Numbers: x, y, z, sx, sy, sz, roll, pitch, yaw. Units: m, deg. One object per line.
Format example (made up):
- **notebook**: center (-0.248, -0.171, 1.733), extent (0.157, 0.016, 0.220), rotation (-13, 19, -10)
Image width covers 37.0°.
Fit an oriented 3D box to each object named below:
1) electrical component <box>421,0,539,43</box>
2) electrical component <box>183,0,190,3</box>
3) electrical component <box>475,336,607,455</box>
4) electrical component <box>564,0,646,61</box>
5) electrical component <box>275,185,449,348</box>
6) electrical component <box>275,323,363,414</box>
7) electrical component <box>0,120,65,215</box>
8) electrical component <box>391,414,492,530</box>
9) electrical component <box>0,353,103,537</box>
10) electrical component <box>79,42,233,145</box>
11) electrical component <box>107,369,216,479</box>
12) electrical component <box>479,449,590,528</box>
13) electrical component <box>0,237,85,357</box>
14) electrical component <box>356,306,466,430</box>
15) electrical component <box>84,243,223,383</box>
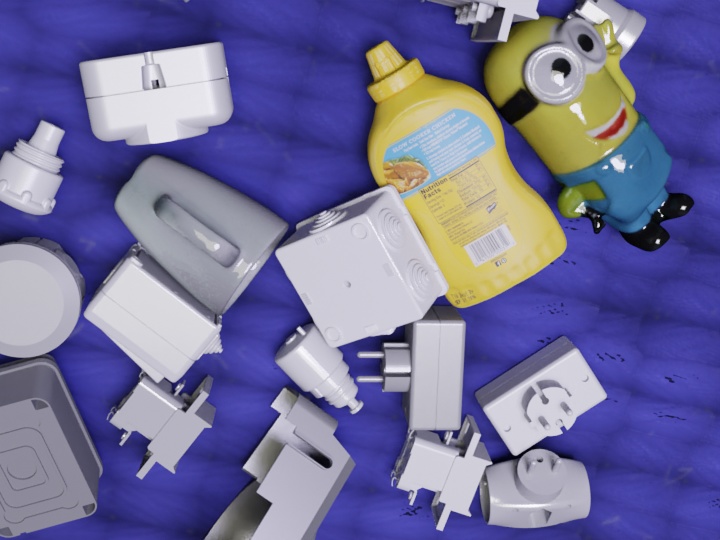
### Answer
- **electrical component**: center (0.080, -0.191, 0.702), extent (0.063, 0.121, 0.078), rotation (13, 101, -5)
- **electrical component**: center (-0.123, -0.213, 0.722), extent (0.044, 0.044, 0.065), rotation (-40, 107, 4)
- **electrical component**: center (0.137, 0.098, 0.794), extent (0.083, 0.075, 0.047), rotation (-33, 103, 3)
- **electrical component**: center (0.171, -0.173, 0.757), extent (0.046, 0.040, 0.040), rotation (34, 98, -5)
- **electrical component**: center (0.000, 0.000, 0.755), extent (0.100, 0.048, 0.099), rotation (-21, 106, 33)
- **electrical component**: center (-0.028, 0.075, 0.793), extent (0.040, 0.040, 0.078), rotation (-42, 103, 5)
- **electrical component**: center (-0.225, -0.072, 0.742), extent (0.048, 0.048, 0.062), rotation (26, 92, -10)
- **electrical component**: center (0.060, 0.149, 0.817), extent (0.064, 0.042, 0.081), rotation (19, 99, -7)
- **electrical component**: center (-0.237, 0.123, 0.762), extent (0.078, 0.057, 0.113), rotation (-15, 121, -1)
- **electrical component**: center (-0.137, -0.119, 0.734), extent (0.095, 0.053, 0.059), rotation (-9, 103, -3)
- **electrical component**: center (-0.146, 0.107, 0.789), extent (0.064, 0.042, 0.081), rotation (38, 96, -10)
- **electrical component**: center (0.134, 0.161, 0.812), extent (0.077, 0.043, 0.079), rotation (-3, 145, -4)
- **electrical component**: center (-0.235, 0.017, 0.757), extent (0.080, 0.051, 0.080), rotation (-1, 103, -5)
- **electrical component**: center (0.035, 0.071, 0.794), extent (0.076, 0.047, 0.083), rotation (1, 102, -5)
- **electrical component**: center (-0.142, 0.036, 0.764), extent (0.096, 0.061, 0.061), rotation (39, 95, -13)
